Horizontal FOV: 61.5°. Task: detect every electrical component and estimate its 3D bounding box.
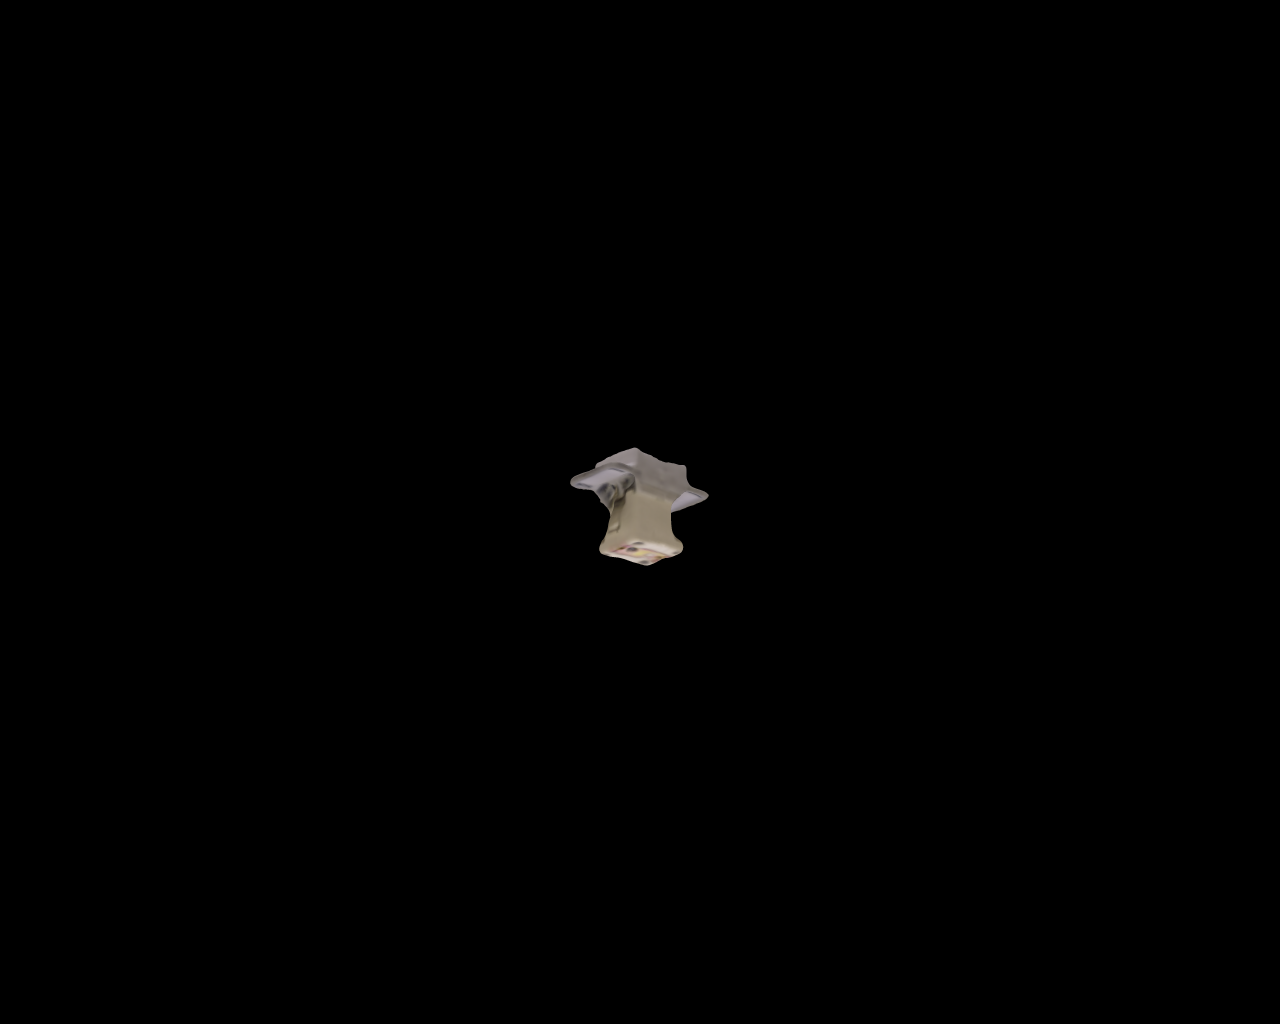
[{"bbox_3d":[0.001,-0.003,0.650,0.081,0.064,0.042,17,-27,-38],"label":"electrical component"}]
